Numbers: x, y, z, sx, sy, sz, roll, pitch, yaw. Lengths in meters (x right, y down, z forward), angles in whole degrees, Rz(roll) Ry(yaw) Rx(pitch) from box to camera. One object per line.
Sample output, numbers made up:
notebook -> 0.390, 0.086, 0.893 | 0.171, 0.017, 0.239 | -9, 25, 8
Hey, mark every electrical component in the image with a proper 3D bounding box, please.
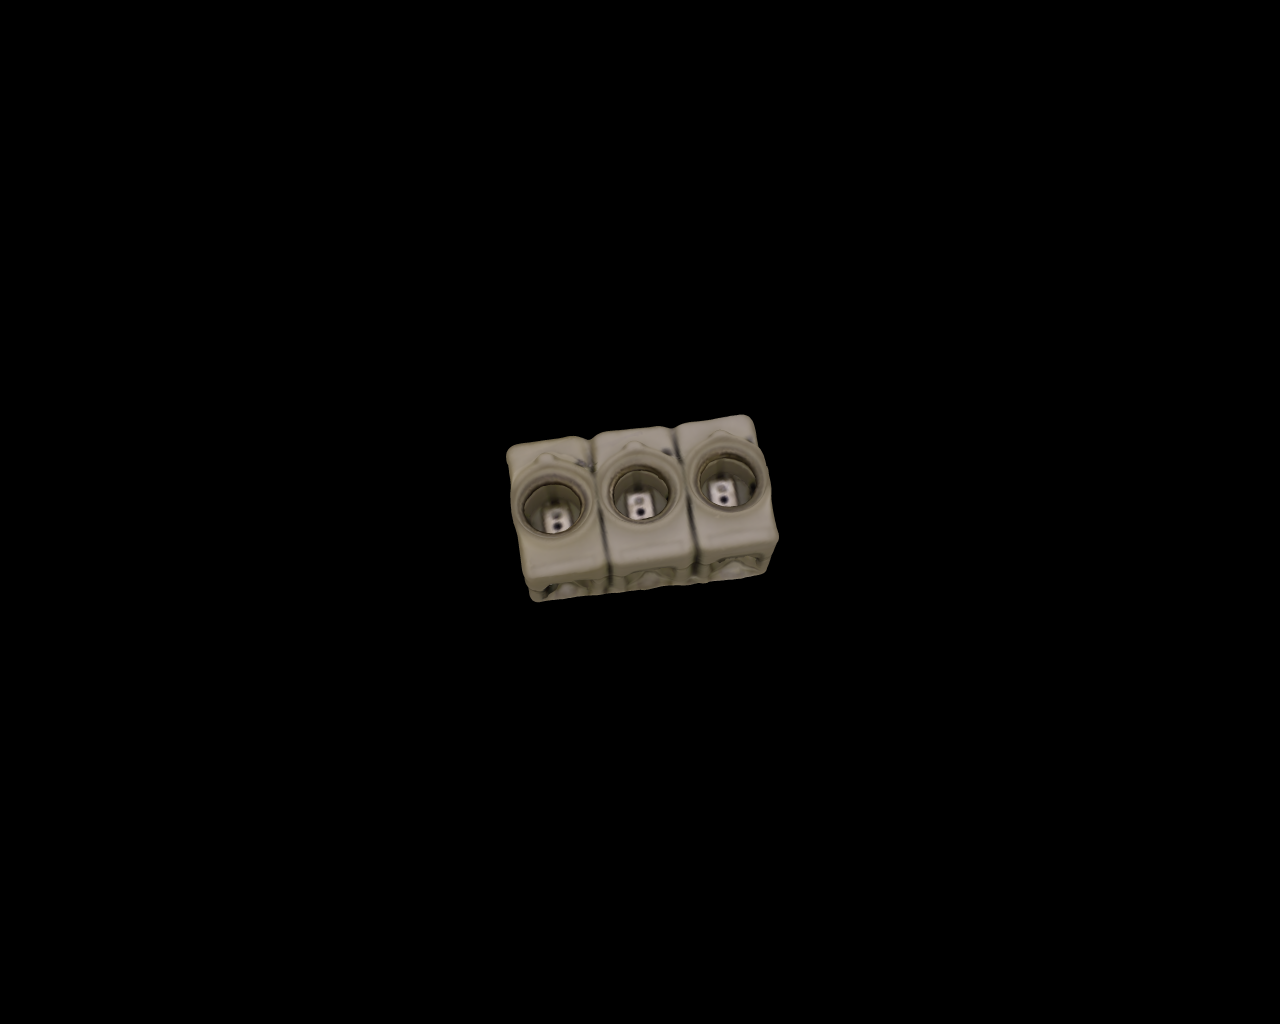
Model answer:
electrical component -> 0.001, -0.003, 0.650 | 0.150, 0.089, 0.061 | -8, -23, -3
